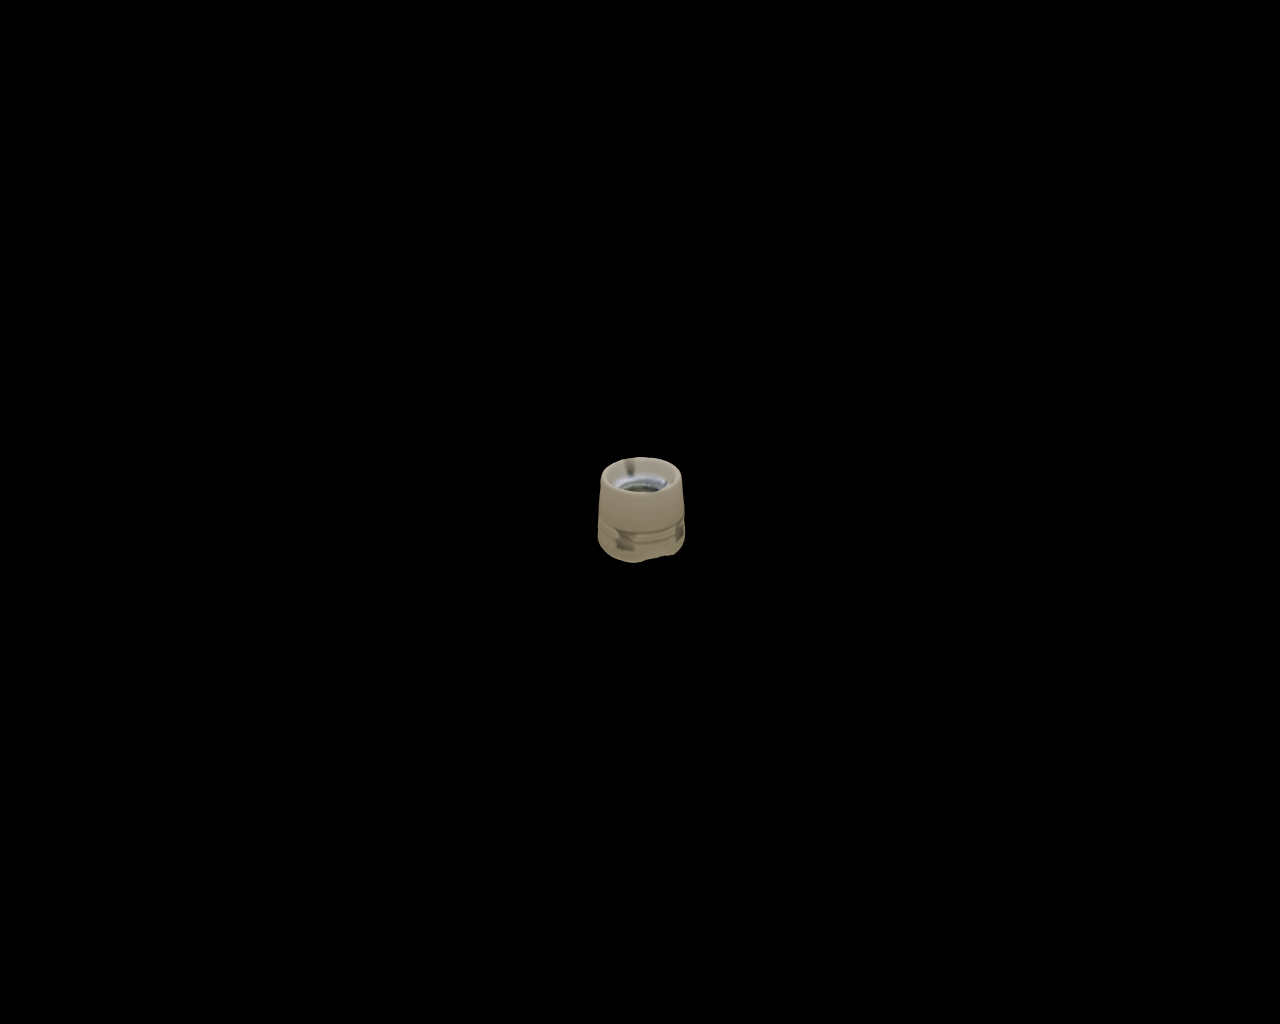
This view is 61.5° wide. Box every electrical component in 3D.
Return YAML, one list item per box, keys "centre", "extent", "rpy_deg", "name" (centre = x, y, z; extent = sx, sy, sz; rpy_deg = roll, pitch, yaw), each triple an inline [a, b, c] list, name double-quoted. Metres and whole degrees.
- centre: [0.001, -0.003, 0.650]
  extent: [0.055, 0.047, 0.055]
  rpy_deg: [0, 30, 0]
  name: "electrical component"
